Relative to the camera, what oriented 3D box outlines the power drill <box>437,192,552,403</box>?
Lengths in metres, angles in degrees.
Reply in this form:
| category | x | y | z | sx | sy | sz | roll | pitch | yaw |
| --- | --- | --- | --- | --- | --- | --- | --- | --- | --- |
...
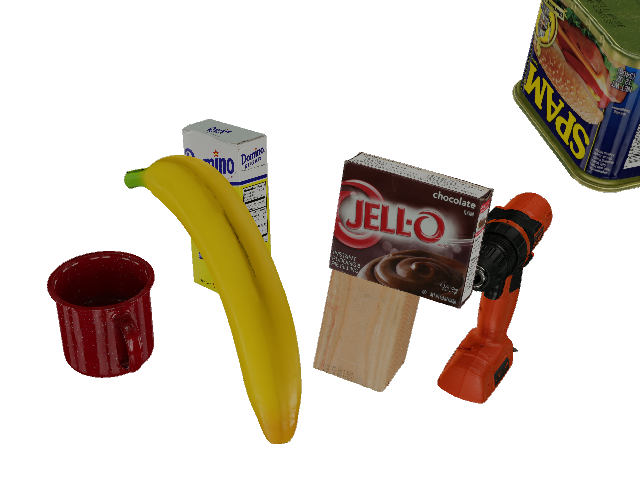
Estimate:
| category | x | y | z | sx | sy | sz | roll | pitch | yaw |
| --- | --- | --- | --- | --- | --- | --- | --- | --- | --- |
| power drill | 0.164 | 0.060 | 1.026 | 0.057 | 0.188 | 0.184 | 22 | 30 | 21 |

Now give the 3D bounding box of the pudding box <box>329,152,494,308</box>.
| category | x | y | z | sx | sy | sz | roll | pitch | yaw |
| --- | --- | --- | --- | --- | --- | --- | --- | --- | --- |
| pudding box | 0.067 | -0.009 | 0.811 | 0.114 | 0.090 | 0.039 | 16 | 25 | 18 |

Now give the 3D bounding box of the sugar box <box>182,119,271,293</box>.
| category | x | y | z | sx | sy | sz | roll | pitch | yaw |
| --- | --- | --- | --- | --- | --- | --- | --- | --- | --- |
| sugar box | -0.096 | -0.030 | 1.101 | 0.048 | 0.176 | 0.093 | -24 | 30 | -38 |

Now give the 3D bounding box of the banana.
| category | x | y | z | sx | sy | sz | roll | pitch | yaw |
| --- | --- | --- | --- | --- | --- | --- | --- | --- | --- |
| banana | -0.053 | 0.020 | 0.623 | 0.037 | 0.198 | 0.070 | -17 | -22 | -33 |

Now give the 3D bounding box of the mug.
| category | x | y | z | sx | sy | sz | roll | pitch | yaw |
| --- | --- | --- | --- | --- | --- | --- | --- | --- | --- |
| mug | -0.185 | 0.073 | 0.944 | 0.093 | 0.081 | 0.117 | -20 | 37 | -29 |

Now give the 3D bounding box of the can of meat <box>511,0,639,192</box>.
| category | x | y | z | sx | sy | sz | roll | pitch | yaw |
| --- | --- | --- | --- | --- | --- | --- | --- | --- | --- |
| can of meat | 0.152 | -0.091 | 0.569 | 0.057 | 0.084 | 0.102 | -11 | 48 | -16 |

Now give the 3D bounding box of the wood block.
| category | x | y | z | sx | sy | sz | roll | pitch | yaw |
| --- | --- | --- | --- | --- | --- | --- | --- | --- | --- |
| wood block | 0.064 | 0.053 | 1.211 | 0.090 | 0.206 | 0.090 | 18 | 25 | 16 |
